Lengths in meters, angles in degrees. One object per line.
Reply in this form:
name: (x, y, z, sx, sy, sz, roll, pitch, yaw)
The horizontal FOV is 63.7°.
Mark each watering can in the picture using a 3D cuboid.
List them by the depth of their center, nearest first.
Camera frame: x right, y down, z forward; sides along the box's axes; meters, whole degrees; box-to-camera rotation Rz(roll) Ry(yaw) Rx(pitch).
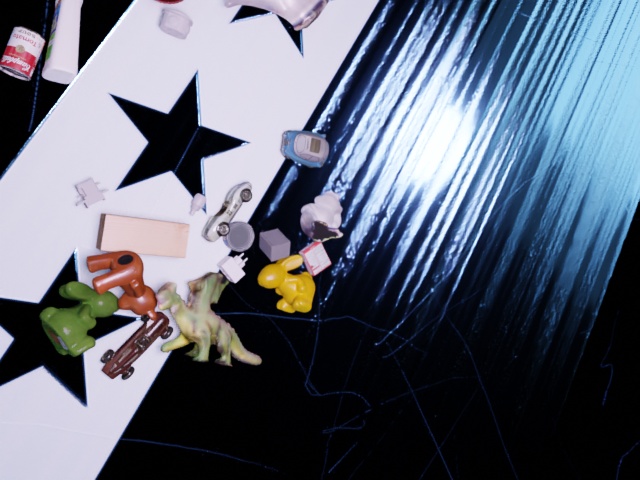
watering can: (-0.106, -0.706, 1.492, 0.221, 0.104, 0.352, 47, 67, -24)

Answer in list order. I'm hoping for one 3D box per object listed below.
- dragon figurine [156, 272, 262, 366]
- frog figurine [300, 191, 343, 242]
dragon figurine: (-0.290, 0.210, 1.407, 0.407, 0.122, 0.245, 23, 70, -50)
frog figurine: (0.005, -0.080, 1.592, 0.137, 0.120, 0.163, 15, 48, -21)
